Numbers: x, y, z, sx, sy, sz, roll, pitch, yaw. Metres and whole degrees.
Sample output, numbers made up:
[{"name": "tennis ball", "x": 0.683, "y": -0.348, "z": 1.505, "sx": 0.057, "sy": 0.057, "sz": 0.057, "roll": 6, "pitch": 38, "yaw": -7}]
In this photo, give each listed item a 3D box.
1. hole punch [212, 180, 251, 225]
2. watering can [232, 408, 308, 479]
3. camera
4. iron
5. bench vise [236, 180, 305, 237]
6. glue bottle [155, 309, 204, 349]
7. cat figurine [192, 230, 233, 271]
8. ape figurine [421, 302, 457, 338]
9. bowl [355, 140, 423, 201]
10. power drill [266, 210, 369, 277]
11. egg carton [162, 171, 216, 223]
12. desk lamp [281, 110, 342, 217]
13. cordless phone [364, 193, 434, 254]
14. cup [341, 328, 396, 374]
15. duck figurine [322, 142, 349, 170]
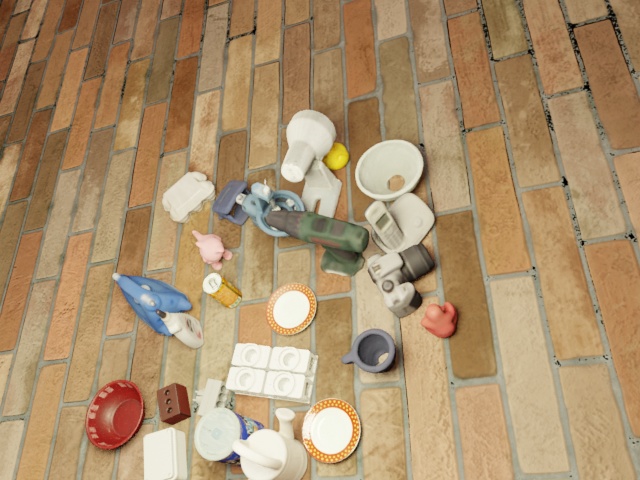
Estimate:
[{"name": "hole punch", "x": -0.236, "y": -0.106, "z": 1.526, "sx": 0.100, "sy": 0.091, "sz": 0.109, "roll": 23, "pitch": 74, "yaw": 30}, {"name": "watering can", "x": -0.104, "y": 0.420, "z": 1.133, "sx": 0.100, "sy": 0.195, "sz": 0.173, "roll": -2, "pitch": 63, "yaw": 22}, {"name": "camera", "x": 0.184, "y": 0.073, "z": 1.253, "sx": 0.137, "sy": 0.101, "sz": 0.143, "roll": -30, "pitch": 57, "yaw": 6}, {"name": "iron", "x": -0.455, "y": 0.137, "z": 1.458, "sx": 0.257, "sy": 0.142, "sz": 0.119, "roll": 25, "pitch": 76, "yaw": 31}, {"name": "bench vise", "x": -0.135, "y": -0.075, "z": 1.390, "sx": 0.206, "sy": 0.220, "sz": 0.121, "roll": 3, "pitch": 65, "yaw": 24}, {"name": "glue bottle", "x": -0.336, "y": 0.200, "z": 1.357, "sx": 0.037, "sy": 0.174, "sz": 0.078, "roll": -29, "pitch": 57, "yaw": 6}, {"name": "cat figurine", "x": -0.283, "y": 0.018, "z": 1.464, "sx": 0.067, "sy": 0.118, "sz": 0.127, "roll": -45, "pitch": 56, "yaw": -4}, {"name": "ape figurine", "x": 0.244, "y": 0.160, "z": 1.188, "sx": 0.077, "sy": 0.092, "sz": 0.076, "roll": -18, "pitch": 58, "yaw": 13}, {"name": "bowl", "x": 0.175, "y": -0.156, "z": 1.394, "sx": 0.167, "sy": 0.075, "sz": 0.167, "roll": -10, "pitch": 61, "yaw": 18}, {"name": "power drill", "x": 0.012, "y": 0.005, "z": 1.295, "sx": 0.228, "sy": 0.209, "sz": 0.076, "roll": 8, "pitch": 67, "yaw": 26}, {"name": "egg carton", "x": -0.366, "y": -0.121, "z": 1.601, "sx": 0.150, "sy": 0.070, "sz": 0.107, "roll": -43, "pitch": 56, "yaw": -3}, {"name": "desk lamp", "x": -0.021, "y": -0.179, "z": 1.402, "sx": 0.117, "sy": 0.214, "sz": 0.203, "roll": 2, "pitch": 65, "yaw": 24}, {"name": "cordless phone", "x": 0.171, "y": -0.053, "z": 1.274, "sx": 0.093, "sy": 0.185, "sz": 0.148, "roll": 34, "pitch": 80, "yaw": 33}, {"name": "cup", "x": 0.110, "y": 0.246, "z": 1.196, "sx": 0.117, "sy": 0.095, "sz": 0.091, "roll": -21, "pitch": 58, "yaw": 11}, {"name": "duck figurine", "x": 0.023, "y": -0.237, "z": 1.491, "sx": 0.077, "sy": 0.086, "sz": 0.104, "roll": -47, "pitch": 57, "yaw": -6}]
